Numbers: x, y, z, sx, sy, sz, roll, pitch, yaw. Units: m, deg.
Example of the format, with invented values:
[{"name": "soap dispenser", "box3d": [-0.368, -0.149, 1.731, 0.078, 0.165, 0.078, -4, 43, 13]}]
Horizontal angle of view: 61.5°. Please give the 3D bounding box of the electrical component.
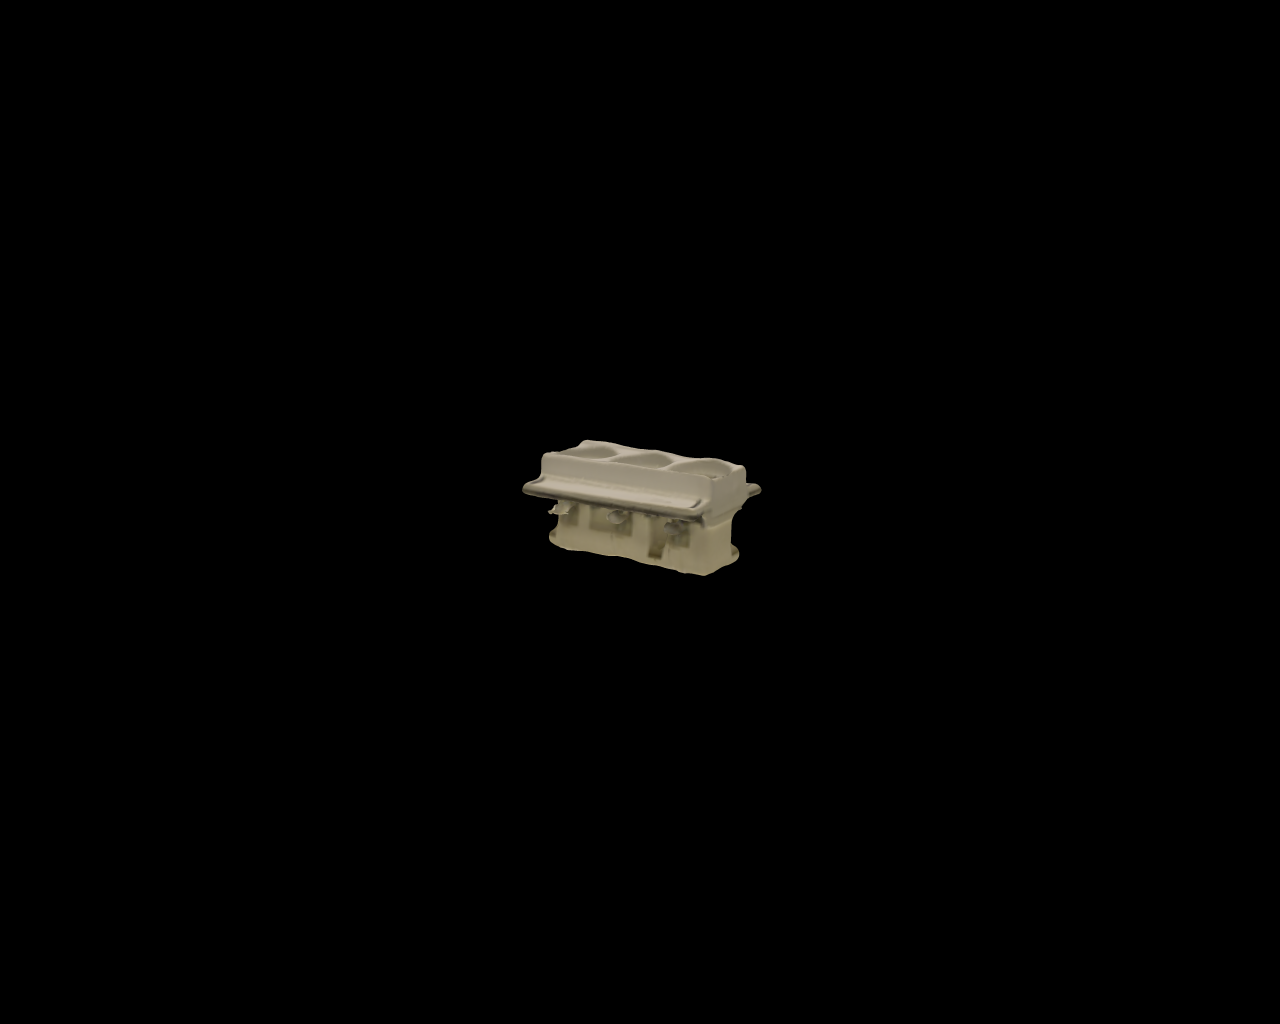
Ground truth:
[{"name": "electrical component", "box3d": [0.001, -0.003, 0.650, 0.121, 0.063, 0.079, 10, 18, 33]}]
